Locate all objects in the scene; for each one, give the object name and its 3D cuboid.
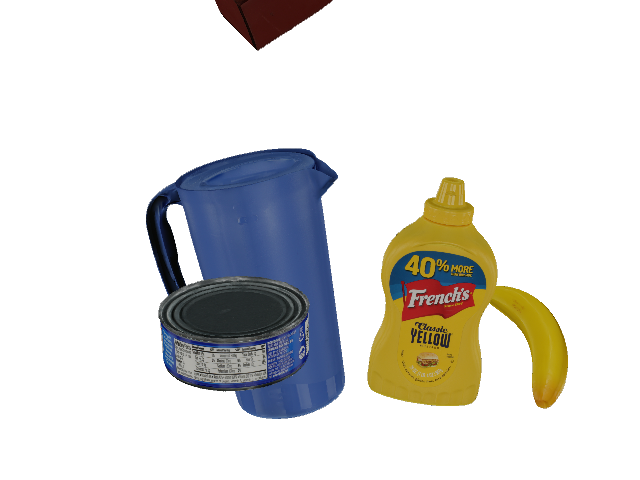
[{"bbox_3d":[-0.049,0.052,0.610,0.086,0.034,0.086,-1,21,0],"label":"tuna can"},{"bbox_3d":[0.223,0.103,1.136,0.069,0.037,0.198,-28,36,0],"label":"banana"},{"bbox_3d":[-0.034,-0.186,0.765,0.078,0.053,0.051,-36,-32,-9],"label":"foam brick"},{"bbox_3d":[-0.059,0.042,1.015,0.144,0.243,0.149,-21,20,-31],"label":"pitcher"},{"bbox_3d":[0.098,0.041,0.895,0.096,0.192,0.058,8,17,5],"label":"mustard bottle"}]
